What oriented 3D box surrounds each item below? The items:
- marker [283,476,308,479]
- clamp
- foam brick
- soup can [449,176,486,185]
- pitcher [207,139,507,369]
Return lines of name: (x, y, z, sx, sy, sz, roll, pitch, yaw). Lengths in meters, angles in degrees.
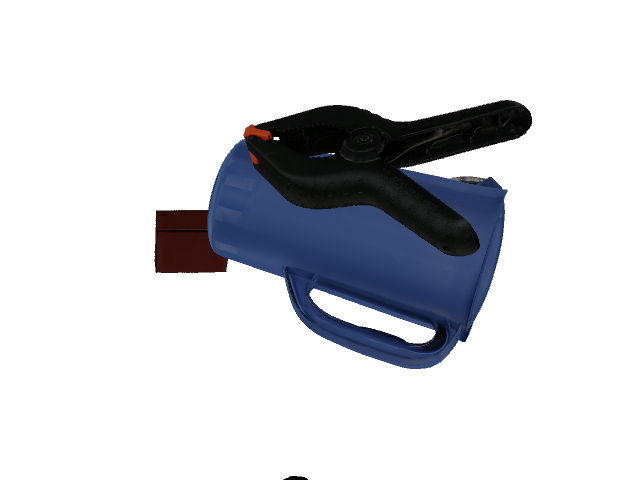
marker: (-0.032, 0.128, 0.420, 0.020, 0.020, 0.121, 0, 19, 26)
clamp: (0.031, -0.039, 0.622, 0.172, 0.039, 0.120, 0, 39, 20)
foam brick: (-0.138, 0.000, 1.145, 0.078, 0.051, 0.053, 0, 25, -9)
soup can: (0.176, -0.017, 1.269, 0.068, 0.102, 0.068, 1, 23, -1)
pitcher: (0.028, 0.001, 0.909, 0.243, 0.145, 0.149, 15, 19, 12)
